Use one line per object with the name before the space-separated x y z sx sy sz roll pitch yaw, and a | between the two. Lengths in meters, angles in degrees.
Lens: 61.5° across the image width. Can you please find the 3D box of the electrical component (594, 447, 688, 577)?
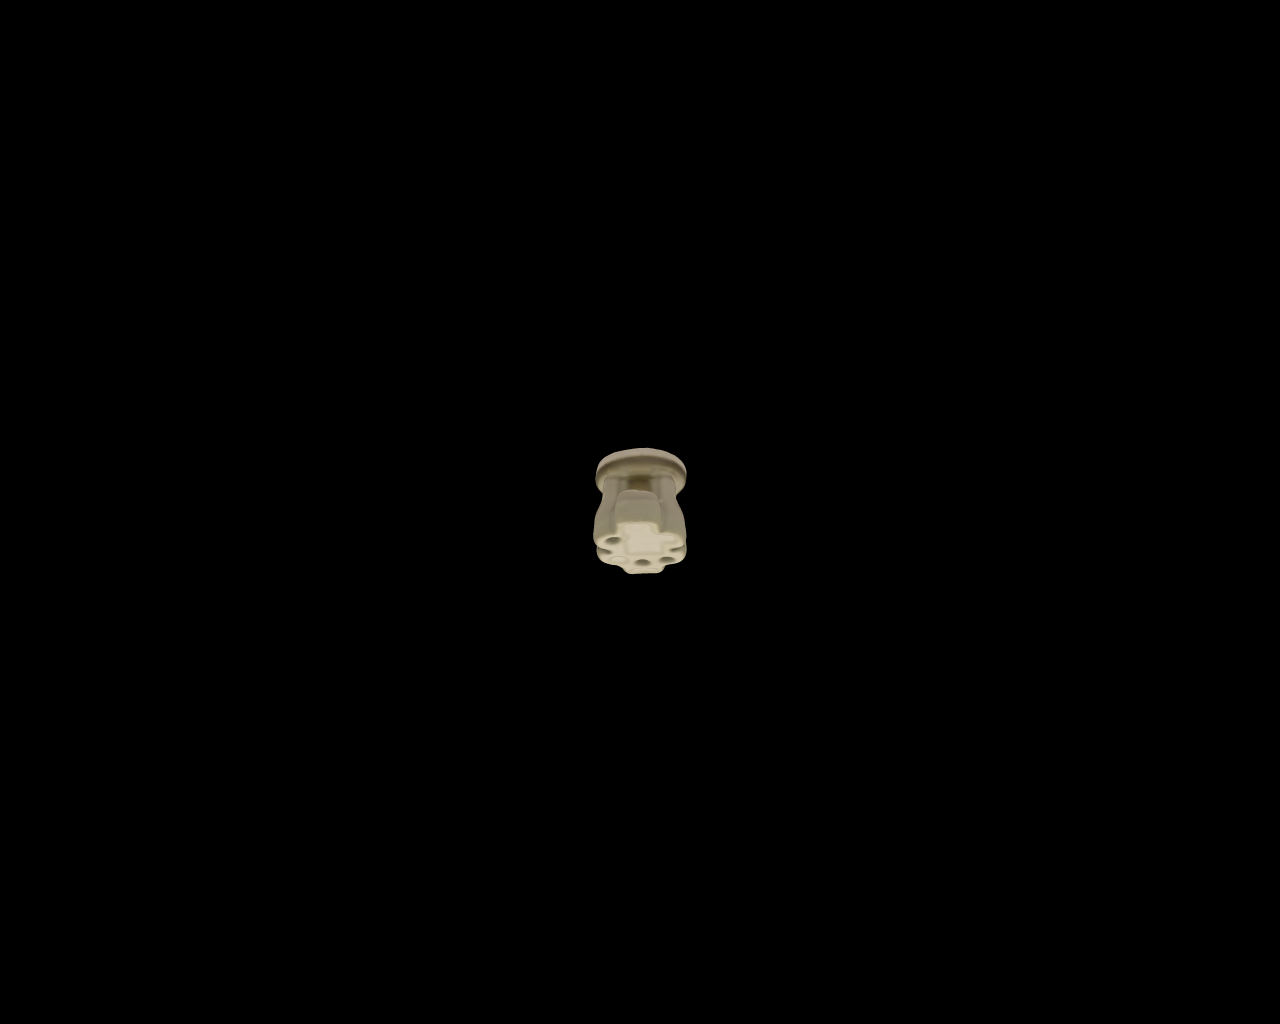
electrical component | 0.001 -0.003 0.650 0.058 0.057 0.078 -2 -27 3
